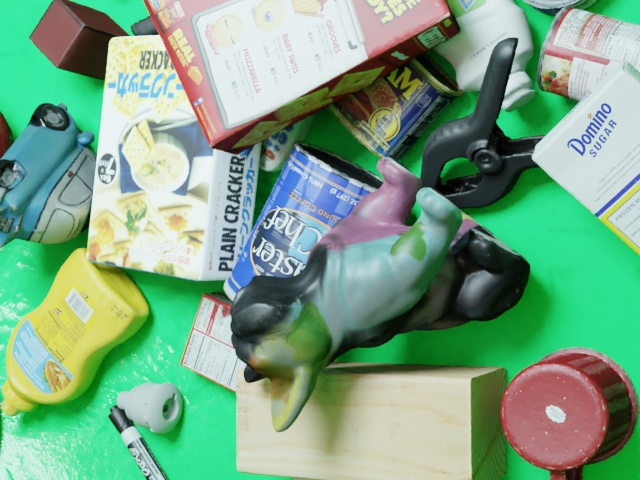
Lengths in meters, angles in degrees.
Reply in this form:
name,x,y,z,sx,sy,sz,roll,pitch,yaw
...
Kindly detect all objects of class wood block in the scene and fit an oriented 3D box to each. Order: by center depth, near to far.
name,x,y,z,sx,sy,sz,roll,pitch,yaw
wood block,0.041,0.150,0.881,0.206,0.090,0.090,-1,88,27

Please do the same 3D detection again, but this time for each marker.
name,x,y,z,sx,sy,sz,roll,pitch,yaw
marker,-0.169,0.211,1.028,0.020,0.020,0.121,-43,70,19

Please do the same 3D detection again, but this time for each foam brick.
name,x,y,z,sx,sy,sz,roll,pitch,yaw
foam brick,-0.232,-0.196,1.043,0.053,0.078,0.051,45,108,23

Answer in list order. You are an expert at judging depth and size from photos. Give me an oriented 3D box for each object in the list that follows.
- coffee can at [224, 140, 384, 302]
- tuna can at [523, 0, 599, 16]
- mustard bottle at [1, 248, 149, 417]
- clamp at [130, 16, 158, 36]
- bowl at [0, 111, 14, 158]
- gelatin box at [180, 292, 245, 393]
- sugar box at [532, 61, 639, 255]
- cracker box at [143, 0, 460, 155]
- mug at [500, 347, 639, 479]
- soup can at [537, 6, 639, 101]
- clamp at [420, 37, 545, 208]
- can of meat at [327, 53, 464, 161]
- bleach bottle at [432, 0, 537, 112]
name,x,y,z,sx,sy,sz,roll,pitch,yaw
coffee can,-0.006,0.001,0.904,0.103,0.102,0.140,32,102,25
tuna can,0.192,-0.223,0.847,0.086,0.033,0.086,-1,87,28
mustard bottle,-0.256,0.105,1.055,0.096,0.058,0.192,47,108,16
clamp,-0.073,-0.254,0.985,0.210,0.036,0.164,13,93,25
bowl,-0.363,-0.086,1.104,0.162,0.055,0.162,-10,76,46
gelatin box,-0.078,0.097,0.979,0.089,0.030,0.073,22,100,26
sugar box,0.249,-0.036,0.766,0.176,0.048,0.093,44,116,0
cracker box,-0.020,-0.189,0.850,0.214,0.072,0.164,-27,82,13
mug,0.186,0.142,0.810,0.093,0.081,0.117,2,89,27
soup can,0.225,-0.132,0.808,0.102,0.068,0.068,22,98,26
clamp,0.131,-0.082,0.839,0.172,0.039,0.120,-29,106,37
can of meat,0.056,-0.127,0.903,0.084,0.057,0.102,-49,68,20
bleach bottle,0.092,-0.210,0.884,0.103,0.068,0.251,-37,75,22
